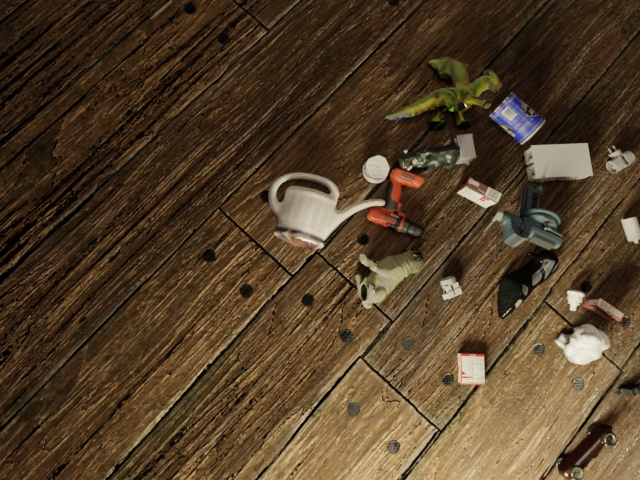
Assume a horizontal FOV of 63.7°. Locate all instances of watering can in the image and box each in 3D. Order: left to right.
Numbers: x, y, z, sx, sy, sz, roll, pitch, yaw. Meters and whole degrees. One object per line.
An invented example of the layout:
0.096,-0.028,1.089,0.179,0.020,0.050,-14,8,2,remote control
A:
0.005,-0.077,1.530,0.348,0.103,0.226,15,79,4,watering can

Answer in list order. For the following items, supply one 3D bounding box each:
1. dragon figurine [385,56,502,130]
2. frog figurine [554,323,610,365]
0.403,-0.488,1.665,0.410,0.120,0.248,-1,63,-6,dragon figurine
0.777,0.302,1.492,0.137,0.158,0.123,-7,83,-5,frog figurine
